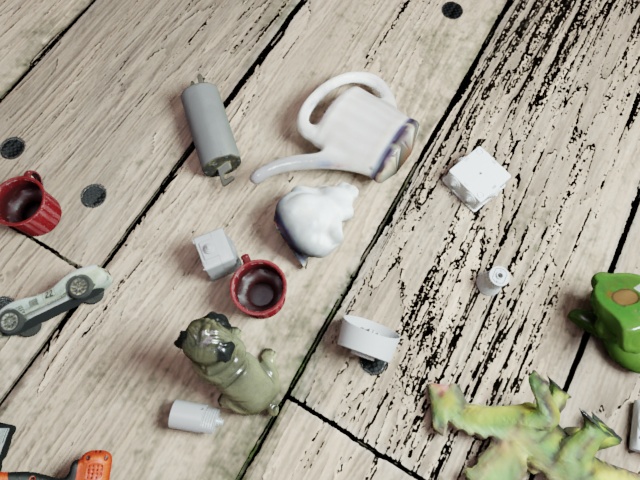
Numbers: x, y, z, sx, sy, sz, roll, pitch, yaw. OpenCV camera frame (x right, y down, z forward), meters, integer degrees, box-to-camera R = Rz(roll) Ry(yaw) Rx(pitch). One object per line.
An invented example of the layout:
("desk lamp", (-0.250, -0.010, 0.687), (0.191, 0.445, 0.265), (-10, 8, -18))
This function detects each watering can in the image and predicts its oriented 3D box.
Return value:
("watering can", (0.047, -0.180, 0.954), (0.225, 0.102, 0.353), (32, 64, 10))

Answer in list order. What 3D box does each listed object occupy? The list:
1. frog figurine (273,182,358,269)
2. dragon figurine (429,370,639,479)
("frog figurine", (0.003, -0.046, 0.907), (0.159, 0.120, 0.140), (-35, 55, 0))
("dragon figurine", (0.342, 0.356, 0.788), (0.414, 0.121, 0.242), (43, 93, 16))
